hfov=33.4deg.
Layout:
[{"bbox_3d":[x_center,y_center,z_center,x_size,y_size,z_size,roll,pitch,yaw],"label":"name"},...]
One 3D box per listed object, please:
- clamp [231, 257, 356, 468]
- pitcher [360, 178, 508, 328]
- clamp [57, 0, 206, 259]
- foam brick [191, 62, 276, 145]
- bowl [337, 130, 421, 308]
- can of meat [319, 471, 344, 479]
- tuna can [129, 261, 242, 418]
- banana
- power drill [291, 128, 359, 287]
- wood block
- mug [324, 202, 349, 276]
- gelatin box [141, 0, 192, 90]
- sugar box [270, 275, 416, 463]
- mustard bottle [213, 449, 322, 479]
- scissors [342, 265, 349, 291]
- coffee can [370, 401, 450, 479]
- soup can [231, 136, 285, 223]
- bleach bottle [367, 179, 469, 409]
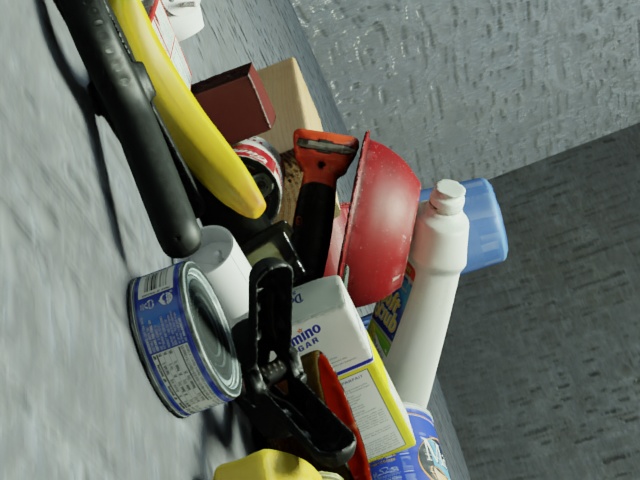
[{"bbox_3d":[-0.030,0.072,0.650,0.172,0.039,0.120,165,-88,-69],"label":"clamp"},{"bbox_3d":[0.105,0.013,1.315,0.145,0.243,0.149,-86,161,-78],"label":"pitcher"},{"bbox_3d":[-0.121,-0.090,0.675,0.164,0.036,0.210,-148,-146,-86],"label":"clamp"},{"bbox_3d":[-0.082,-0.106,0.873,0.053,0.078,0.051,-89,159,-72],"label":"foam brick"},{"bbox_3d":[0.051,-0.009,0.909,0.162,0.055,0.162,12,89,-87],"label":"bowl"},{"bbox_3d":[0.005,0.213,0.692,0.102,0.057,0.084,61,13,-47],"label":"can of meat"},{"bbox_3d":[-0.076,0.056,0.611,0.086,0.034,0.086,-21,90,-83],"label":"tuna can"},{"bbox_3d":[-0.104,-0.098,0.744,0.198,0.037,0.070,59,-12,-14],"label":"banana"},{"bbox_3d":[-0.006,0.001,0.941,0.184,0.057,0.187,-174,-89,-90],"label":"power drill"},{"bbox_3d":[-0.044,-0.095,1.091,0.206,0.091,0.090,-101,169,-58],"label":"wood block"},{"bbox_3d":[-0.008,0.013,1.127,0.117,0.093,0.081,-10,83,-52],"label":"mug"},{"bbox_3d":[-0.127,-0.141,0.824,0.089,0.030,0.073,-97,167,-63],"label":"gelatin box"},{"bbox_3d":[0.004,0.111,0.839,0.048,0.093,0.176,-103,170,-53],"label":"sugar box"},{"bbox_3d":[-0.008,0.214,0.567,0.096,0.058,0.191,59,12,-54],"label":"mustard bottle"},{"bbox_3d":[0.022,0.080,0.892,0.096,0.016,0.202,-41,153,-49],"label":"scissors"},{"bbox_3d":[0.070,0.232,0.961,0.102,0.103,0.140,62,10,-49],"label":"coffee can"},{"bbox_3d":[-0.064,-0.046,0.880,0.102,0.068,0.068,-88,156,-75],"label":"soup can"},{"bbox_3d":[0.092,0.050,1.013,0.102,0.068,0.251,-105,-158,-52],"label":"bleach bottle"}]
